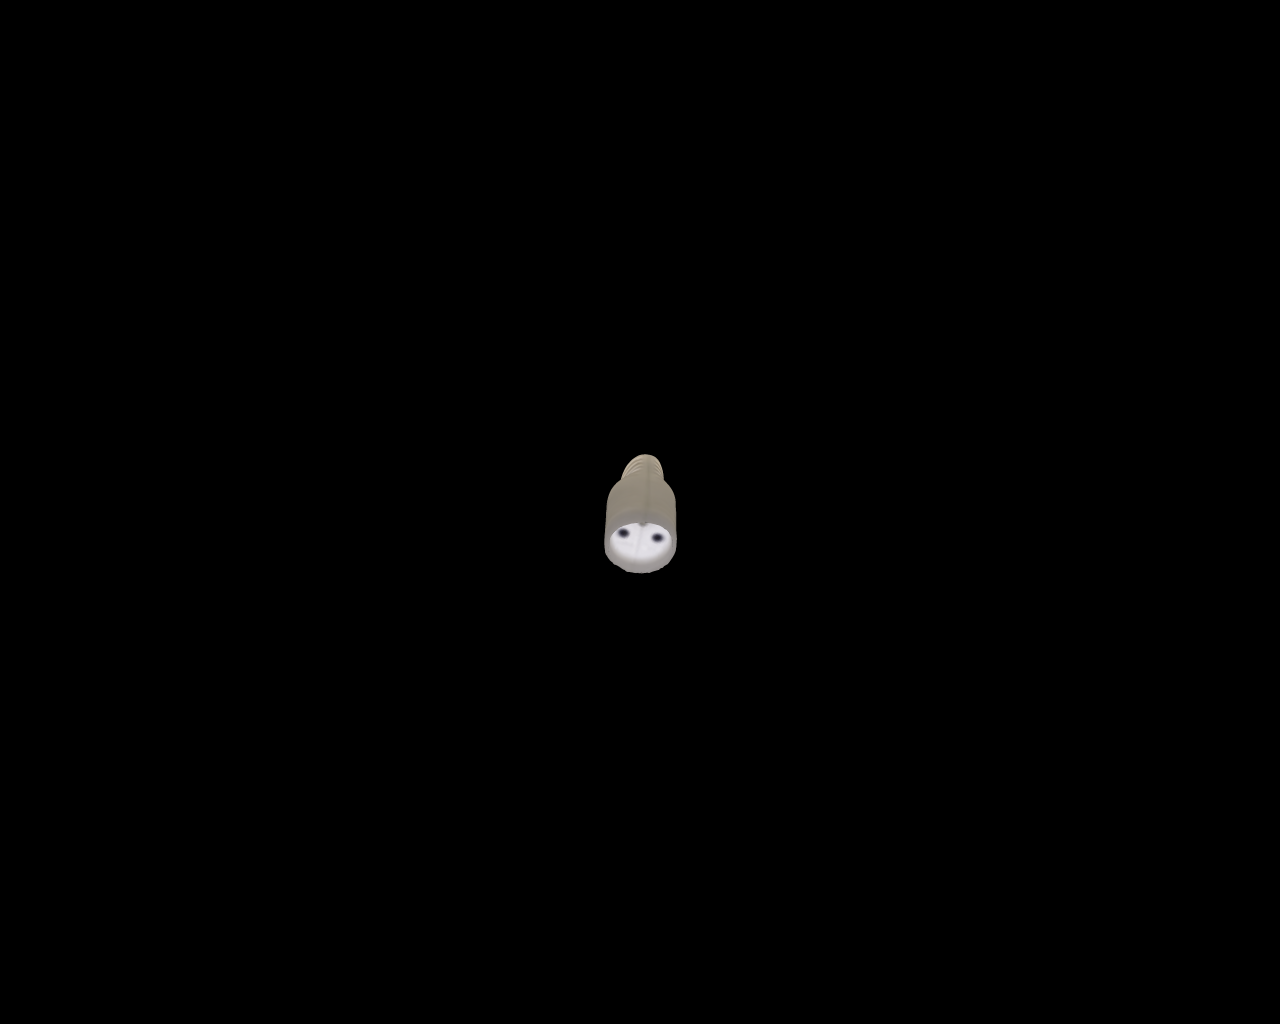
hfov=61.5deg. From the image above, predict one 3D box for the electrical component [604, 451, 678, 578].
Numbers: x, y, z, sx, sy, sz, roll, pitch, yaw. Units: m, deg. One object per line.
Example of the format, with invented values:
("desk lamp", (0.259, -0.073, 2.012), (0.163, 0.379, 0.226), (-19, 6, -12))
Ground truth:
("electrical component", (0.001, -0.003, 0.650), (0.043, 0.043, 0.081), (0, 37, 0))
